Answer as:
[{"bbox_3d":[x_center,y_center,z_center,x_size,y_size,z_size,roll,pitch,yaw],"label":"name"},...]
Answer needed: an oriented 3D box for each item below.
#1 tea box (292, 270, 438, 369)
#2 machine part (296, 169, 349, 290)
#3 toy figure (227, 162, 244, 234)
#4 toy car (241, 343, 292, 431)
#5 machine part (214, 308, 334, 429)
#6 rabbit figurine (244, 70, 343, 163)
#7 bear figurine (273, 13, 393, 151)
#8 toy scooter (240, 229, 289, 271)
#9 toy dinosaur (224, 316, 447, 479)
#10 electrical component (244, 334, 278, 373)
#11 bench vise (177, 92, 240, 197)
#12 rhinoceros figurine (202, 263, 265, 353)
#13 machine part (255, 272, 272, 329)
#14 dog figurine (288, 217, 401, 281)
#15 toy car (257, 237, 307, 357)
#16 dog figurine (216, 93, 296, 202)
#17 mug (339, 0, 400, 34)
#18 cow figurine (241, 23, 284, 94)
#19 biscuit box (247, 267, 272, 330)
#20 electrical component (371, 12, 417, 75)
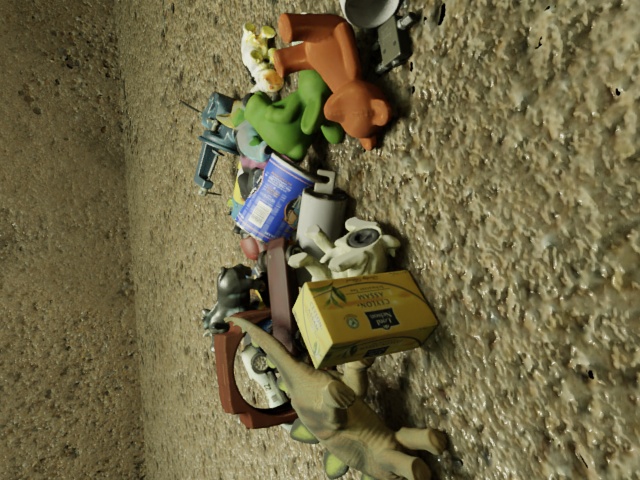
[{"bbox_3d":[0.060,0.103,0.726,0.098,0.169,0.068,62,143,34],"label":"tea box"},{"bbox_3d":[-0.002,-0.003,0.921,0.079,0.079,0.243,41,127,52],"label":"machine part"},{"bbox_3d":[-0.158,-0.101,1.187,0.089,0.082,0.180,53,140,43],"label":"toy figure"},{"bbox_3d":[-0.097,0.300,1.090,0.201,0.056,0.073,60,173,3],"label":"toy car"},{"bbox_3d":[-0.083,0.222,0.966,0.087,0.201,0.201,160,103,-66],"label":"machine part"},{"bbox_3d":[-0.030,-0.228,0.909,0.170,0.121,0.159,-51,53,32],"label":"rabbit figurine"},{"bbox_3d":[0.020,-0.227,0.789,0.120,0.132,0.196,124,131,-70],"label":"bear figurine"},{"bbox_3d":[-0.106,0.022,1.118,0.184,0.075,0.135,-25,82,60],"label":"toy scooter"},{"bbox_3d":[0.022,0.250,0.790,0.472,0.105,0.198,46,136,18],"label":"toy dinosaur"},{"bbox_3d":[-0.128,0.217,1.192,0.115,0.058,0.134,17,110,62],"label":"electrical component"},{"bbox_3d":[-0.253,-0.225,1.283,0.224,0.128,0.240,29,102,37],"label":"bench vise"},{"bbox_3d":[-0.170,0.137,1.026,0.073,0.112,0.190,40,127,40],"label":"rhinoceros figurine"},{"bbox_3d":[-0.083,0.124,1.051,0.139,0.084,0.039,60,170,6],"label":"machine part"},{"bbox_3d":[0.058,0.074,0.836,0.173,0.121,0.190,1,128,35],"label":"dog figurine"},{"bbox_3d":[-0.056,0.097,0.901,0.089,0.053,0.202,-14,79,46],"label":"toy car"},{"bbox_3d":[-0.134,-0.184,1.081,0.219,0.108,0.191,46,129,41],"label":"dog figurine"},{"bbox_3d":[0.063,-0.360,0.769,0.109,0.081,0.107,63,-168,-61],"label":"mug"},{"bbox_3d":[-0.121,-0.351,1.098,0.098,0.068,0.167,123,138,-55],"label":"cow figurine"},{"bbox_3d":[-0.110,0.158,1.107,0.203,0.059,0.062,58,172,28],"label":"biscuit box"},{"bbox_3d":[0.104,-0.273,0.749,0.094,0.021,0.063,-21,75,59],"label":"electrical component"}]
